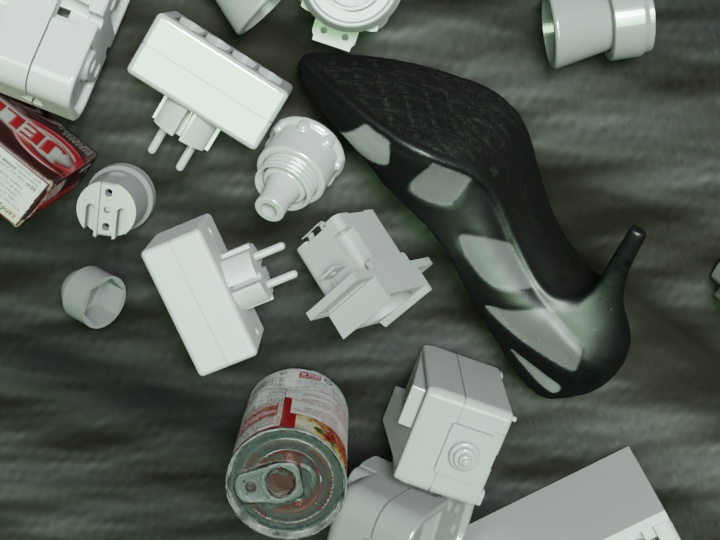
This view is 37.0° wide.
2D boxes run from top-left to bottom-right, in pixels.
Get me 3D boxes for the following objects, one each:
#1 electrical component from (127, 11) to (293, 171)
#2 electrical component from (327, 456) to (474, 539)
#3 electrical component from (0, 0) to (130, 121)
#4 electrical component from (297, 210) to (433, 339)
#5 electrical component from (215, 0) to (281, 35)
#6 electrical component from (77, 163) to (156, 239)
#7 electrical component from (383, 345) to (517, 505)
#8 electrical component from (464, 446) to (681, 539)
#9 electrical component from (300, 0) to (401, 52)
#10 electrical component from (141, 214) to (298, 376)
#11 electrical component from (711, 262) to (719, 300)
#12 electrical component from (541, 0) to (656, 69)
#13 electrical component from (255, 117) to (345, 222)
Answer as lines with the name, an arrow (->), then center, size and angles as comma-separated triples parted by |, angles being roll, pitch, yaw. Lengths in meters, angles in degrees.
electrical component -> -0.094, -0.094, 0.618 | 0.083, 0.047, 0.075 | 32, 103, -8
electrical component -> 0.023, 0.151, 0.657 | 0.059, 0.095, 0.053 | 21, 107, 26
electrical component -> -0.168, -0.139, 0.590 | 0.059, 0.054, 0.095 | 21, 81, -5
electrical component -> 0.000, 0.000, 0.630 | 0.042, 0.081, 0.063 | -42, 73, 31
electrical component -> -0.075, -0.170, 0.601 | 0.044, 0.044, 0.065 | -43, 96, 11
electrical component -> -0.144, -0.040, 0.634 | 0.040, 0.046, 0.040 | 0, 105, 0
electrical component -> 0.051, 0.092, 0.642 | 0.061, 0.096, 0.061 | 19, 104, -4
electrical component -> 0.124, 0.186, 0.671 | 0.150, 0.089, 0.061 | -28, 103, 8
electrical component -> -0.004, -0.161, 0.594 | 0.058, 0.057, 0.078 | 18, 105, -5
electrical component -> -0.076, 0.007, 0.645 | 0.076, 0.047, 0.083 | -22, 104, 6
electrical component -> 0.267, 0.018, 0.639 | 0.096, 0.061, 0.061 | 33, 103, -8
electrical component -> 0.134, -0.139, 0.606 | 0.055, 0.045, 0.045 | -8, 105, 2
electrical component -> -0.040, -0.054, 0.617 | 0.048, 0.062, 0.048 | 15, 139, 14
